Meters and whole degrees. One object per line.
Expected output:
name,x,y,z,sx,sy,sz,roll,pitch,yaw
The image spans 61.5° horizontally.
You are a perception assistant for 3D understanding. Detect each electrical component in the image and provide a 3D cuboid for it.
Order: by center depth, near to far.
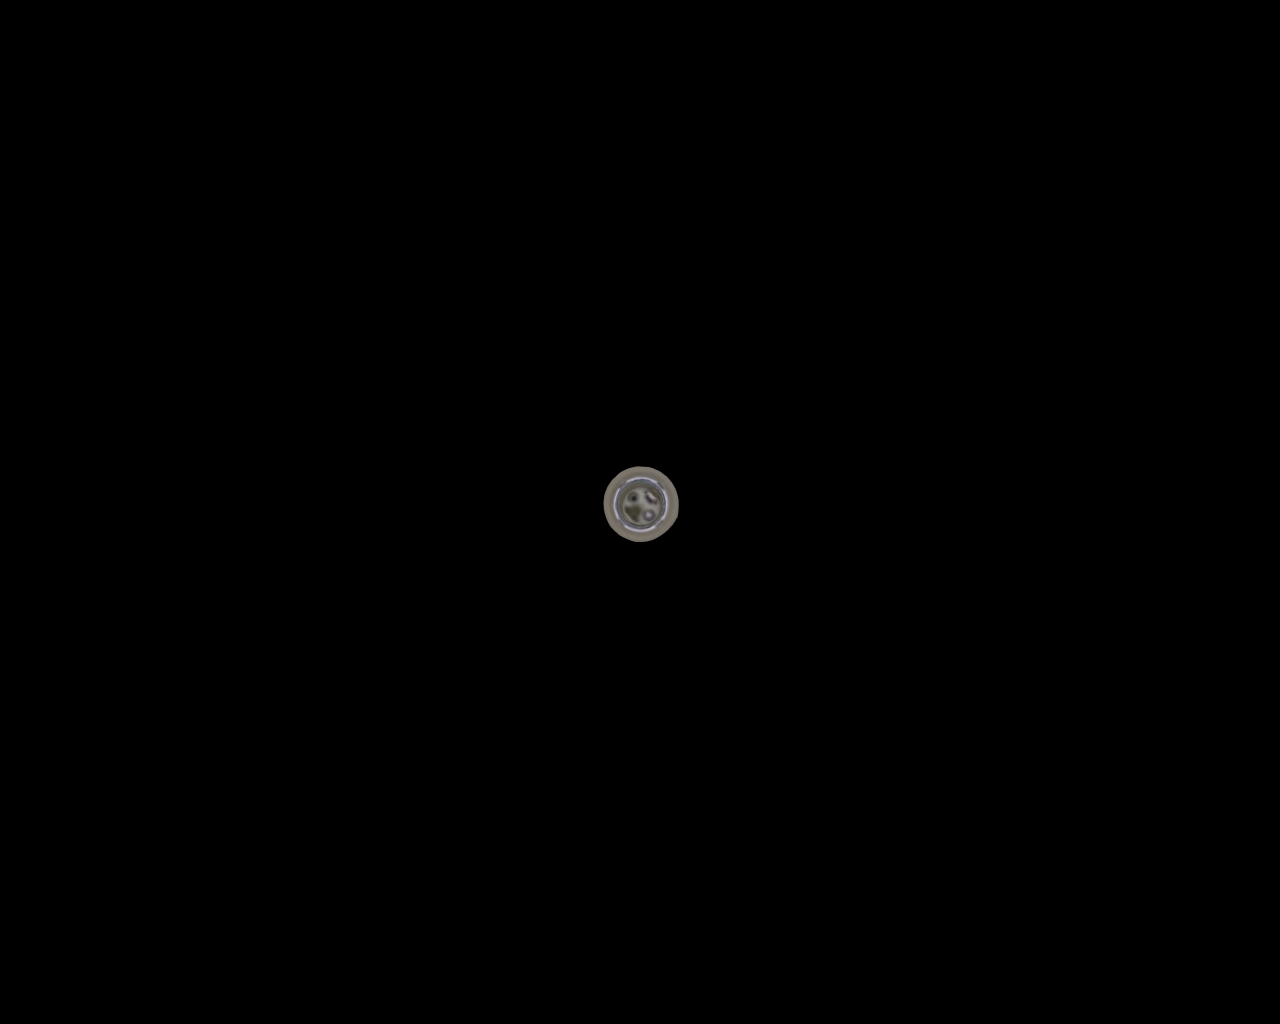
electrical component,0.001,-0.003,0.650,0.044,0.044,0.065,0,-4,0
